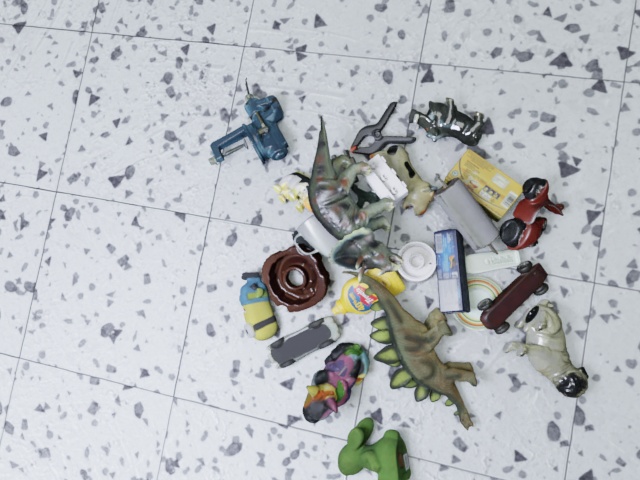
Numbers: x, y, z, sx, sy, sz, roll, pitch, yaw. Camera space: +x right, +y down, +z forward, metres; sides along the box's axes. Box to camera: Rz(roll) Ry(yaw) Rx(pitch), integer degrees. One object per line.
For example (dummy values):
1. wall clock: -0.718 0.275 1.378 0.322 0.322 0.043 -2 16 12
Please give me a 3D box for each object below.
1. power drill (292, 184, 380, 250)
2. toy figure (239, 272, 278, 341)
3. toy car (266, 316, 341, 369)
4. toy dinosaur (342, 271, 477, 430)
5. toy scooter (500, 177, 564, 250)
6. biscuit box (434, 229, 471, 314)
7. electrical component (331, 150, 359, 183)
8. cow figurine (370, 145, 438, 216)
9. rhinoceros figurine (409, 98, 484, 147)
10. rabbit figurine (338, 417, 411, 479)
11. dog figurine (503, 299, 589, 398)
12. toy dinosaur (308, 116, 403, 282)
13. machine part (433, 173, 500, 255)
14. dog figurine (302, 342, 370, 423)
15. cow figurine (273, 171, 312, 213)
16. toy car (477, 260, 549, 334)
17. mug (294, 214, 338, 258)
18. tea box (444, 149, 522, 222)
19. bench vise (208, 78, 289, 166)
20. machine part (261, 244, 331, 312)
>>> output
1. power drill: 0.062 -0.050 1.381 0.232 0.086 0.207 23 87 12
2. toy figure: -0.163 0.173 1.405 0.089 0.082 0.180 -10 79 12
3. toy car: -0.044 0.264 1.383 0.202 0.056 0.073 -28 85 9
4. toy dinosaur: 0.226 0.250 1.292 0.199 0.105 0.471 -30 85 8
5. toy scooter: 0.517 -0.053 1.285 0.135 0.075 0.183 12 106 -29
6. biscuit box: 0.320 0.076 1.305 0.059 0.062 0.202 -10 73 31
7. electrical component: 0.068 -0.190 1.426 0.063 0.021 0.094 -21 81 9
8. cow figurine: 0.219 -0.151 1.363 0.127 0.085 0.195 -25 79 14
9. rhinoceros figurine: 0.322 -0.297 1.365 0.190 0.073 0.112 22 99 11
10. rabbit figurine: 0.114 0.520 1.293 0.170 0.121 0.159 -13 88 24
11. dog figurine: 0.554 0.253 1.250 0.190 0.121 0.172 31 94 -1
12. toy dinosaur: 0.047 -0.083 1.257 0.192 0.131 0.405 -33 81 -22
13. machine part: 0.350 -0.062 1.286 0.079 0.079 0.243 -39 95 5
14. dog figurine: 0.035 0.338 1.276 0.108 0.219 0.191 38 93 9
15. cow figurine: -0.039 -0.124 1.390 0.098 0.068 0.168 -43 43 -18
16. toy car: 0.458 0.133 1.276 0.202 0.053 0.089 -43 99 -10
17. mug: -0.003 -0.004 1.317 0.109 0.081 0.107 -40 86 -15
18. tea box: 0.403 -0.134 1.327 0.170 0.068 0.098 40 91 13
19. bench vise: -0.200 -0.283 1.443 0.241 0.129 0.223 -28 80 0
20. machine part: -0.060 0.097 1.382 0.180 0.056 0.179 4 102 19
